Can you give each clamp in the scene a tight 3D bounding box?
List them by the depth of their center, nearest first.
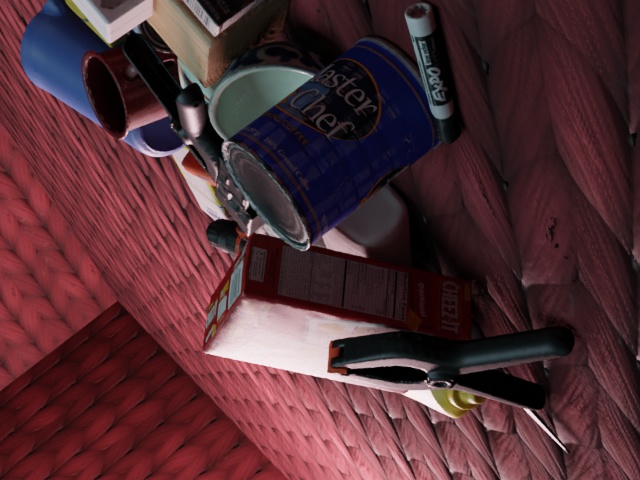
[{"bbox_3d":[0.113,0.114,0.942,0.210,0.036,0.164,0,152,10],"label":"clamp"},{"bbox_3d":[-0.128,-0.120,1.007,0.120,0.039,0.171,52,170,31],"label":"clamp"}]

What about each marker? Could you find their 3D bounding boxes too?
[{"bbox_3d":[0.081,-0.114,0.752,0.020,0.020,0.121,38,160,40],"label":"marker"}]

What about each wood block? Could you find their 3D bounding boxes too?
[{"bbox_3d":[-0.126,-0.245,0.907,0.206,0.090,0.090,50,164,7],"label":"wood block"}]

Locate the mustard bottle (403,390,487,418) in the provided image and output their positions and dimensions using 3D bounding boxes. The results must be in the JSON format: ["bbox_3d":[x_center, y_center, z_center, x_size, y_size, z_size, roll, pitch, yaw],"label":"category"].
[{"bbox_3d":[0.120,0.144,1.149,0.096,0.058,0.192,58,163,-20],"label":"mustard bottle"}]

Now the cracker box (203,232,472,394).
[{"bbox_3d":[0.013,0.072,0.999,0.213,0.072,0.164,12,153,-13],"label":"cracker box"}]

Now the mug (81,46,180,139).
[{"bbox_3d":[-0.179,-0.162,1.071,0.093,0.081,0.117,62,152,5],"label":"mug"}]

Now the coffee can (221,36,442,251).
[{"bbox_3d":[0.011,-0.074,0.812,0.103,0.140,0.103,46,164,18],"label":"coffee can"}]

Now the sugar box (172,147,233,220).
[{"bbox_3d":[-0.148,-0.090,1.407,0.093,0.048,0.176,38,163,39],"label":"sugar box"}]

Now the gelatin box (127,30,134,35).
[{"bbox_3d":[-0.173,-0.253,1.055,0.030,0.073,0.089,44,162,24],"label":"gelatin box"}]

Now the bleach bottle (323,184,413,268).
[{"bbox_3d":[0.049,0.023,1.074,0.103,0.068,0.251,43,165,26],"label":"bleach bottle"}]

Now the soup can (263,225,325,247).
[{"bbox_3d":[-0.008,0.001,1.170,0.102,0.068,0.069,52,165,-1],"label":"soup can"}]

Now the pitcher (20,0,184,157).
[{"bbox_3d":[-0.249,-0.191,1.315,0.243,0.145,0.149,36,-167,36],"label":"pitcher"}]

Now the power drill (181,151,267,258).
[{"bbox_3d":[-0.098,-0.038,1.310,0.185,0.057,0.187,17,147,38],"label":"power drill"}]

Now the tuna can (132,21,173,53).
[{"bbox_3d":[-0.141,-0.223,1.009,0.034,0.086,0.086,41,161,40],"label":"tuna can"}]

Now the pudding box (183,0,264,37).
[{"bbox_3d":[-0.081,-0.227,0.821,0.113,0.090,0.039,52,166,-5],"label":"pudding box"}]

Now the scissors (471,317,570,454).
[{"bbox_3d":[0.170,0.121,1.037,0.202,0.016,0.096,43,162,28],"label":"scissors"}]
